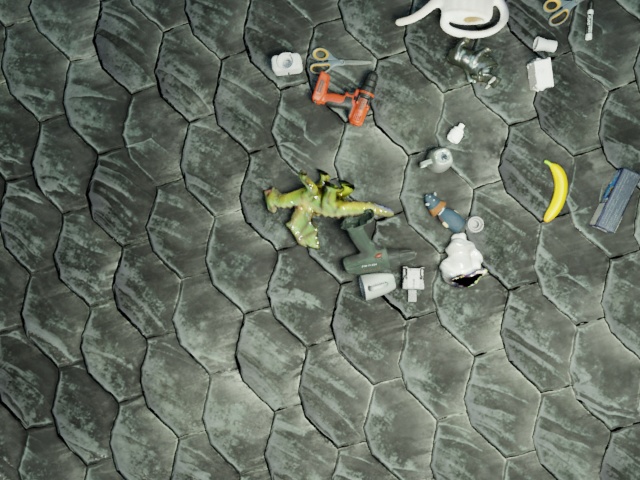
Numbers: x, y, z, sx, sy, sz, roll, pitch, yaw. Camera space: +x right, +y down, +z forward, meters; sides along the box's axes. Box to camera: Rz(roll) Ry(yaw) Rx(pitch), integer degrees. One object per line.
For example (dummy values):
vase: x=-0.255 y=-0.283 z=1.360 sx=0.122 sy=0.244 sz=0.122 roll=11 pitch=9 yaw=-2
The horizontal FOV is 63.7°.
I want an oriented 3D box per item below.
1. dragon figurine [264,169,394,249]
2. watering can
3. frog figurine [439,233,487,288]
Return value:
dragon figurine: x=0.005 y=-0.083 z=1.658 sx=0.411 sy=0.123 sz=0.239 roll=28 pitch=109 yaw=6
watering can: x=0.422 y=-0.754 z=1.623 sx=0.348 sy=0.104 sz=0.225 roll=7 pitch=88 yaw=4
frog figurine: x=0.439 y=0.064 z=1.619 sx=0.137 sy=0.120 sz=0.163 roll=-24 pitch=52 yaw=12
